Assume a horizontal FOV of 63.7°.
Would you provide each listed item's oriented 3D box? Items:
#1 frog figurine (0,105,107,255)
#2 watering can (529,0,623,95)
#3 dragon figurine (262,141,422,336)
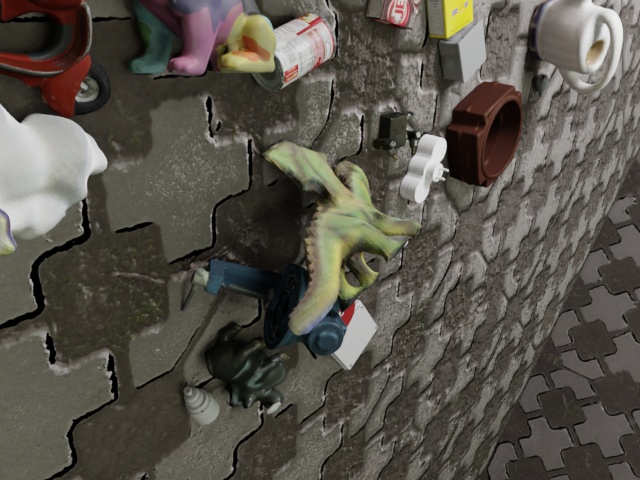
[{"bbox_3d":[-0.279,-0.069,0.462,0.122,0.135,0.163,-24,22,20],"label":"frog figurine"},{"bbox_3d":[0.588,-0.502,1.172,0.105,0.340,0.228,-28,41,-15],"label":"watering can"},{"bbox_3d":[0.002,-0.036,0.718,0.120,0.244,0.414,-48,-11,27],"label":"dragon figurine"}]
